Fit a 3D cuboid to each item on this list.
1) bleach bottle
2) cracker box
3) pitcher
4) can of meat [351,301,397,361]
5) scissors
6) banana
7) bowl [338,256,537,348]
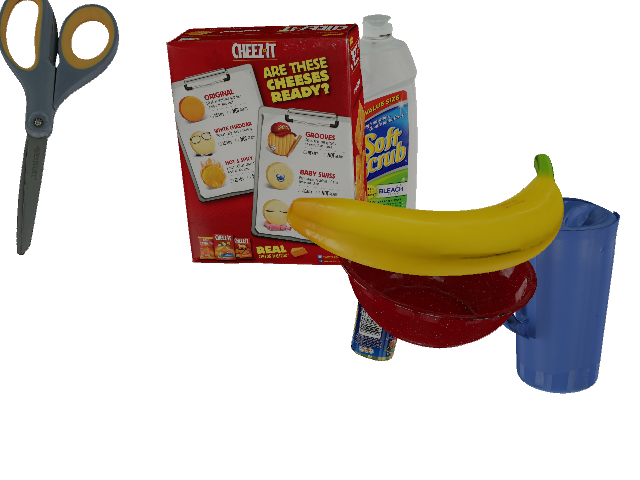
[{"bbox_3d":[0.055,-0.118,1.163,0.102,0.251,0.068,-6,26,-8],"label":"bleach bottle"},{"bbox_3d":[-0.043,-0.086,0.979,0.164,0.214,0.072,1,23,11],"label":"cracker box"},{"bbox_3d":[0.306,0.074,1.395,0.149,0.243,0.144,4,20,15],"label":"pitcher"},{"bbox_3d":[0.072,0.083,1.276,0.057,0.084,0.102,12,26,8],"label":"can of meat"},{"bbox_3d":[-0.184,-0.093,0.770,0.096,0.202,0.016,-10,-14,-11],"label":"scissors"},{"bbox_3d":[0.076,-0.008,0.620,0.197,0.037,0.070,-10,43,-32],"label":"banana"},{"bbox_3d":[0.090,0.039,0.863,0.162,0.055,0.162,6,29,-4],"label":"bowl"}]
